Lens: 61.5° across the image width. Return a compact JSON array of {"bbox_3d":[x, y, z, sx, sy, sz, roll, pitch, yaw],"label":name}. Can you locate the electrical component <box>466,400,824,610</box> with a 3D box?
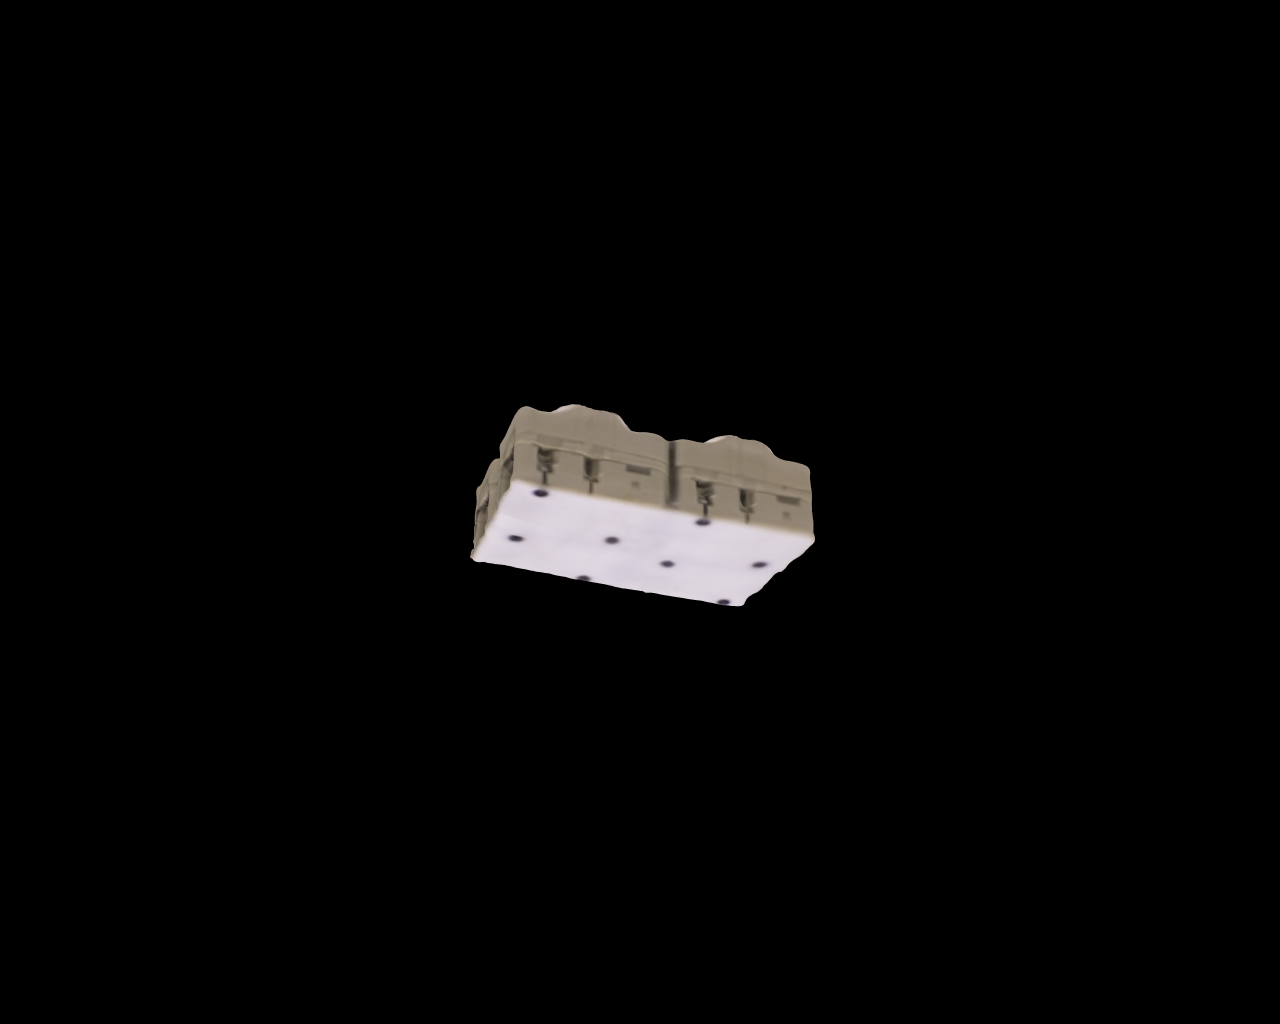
[{"bbox_3d":[0.001,-0.003,0.650,0.186,0.060,0.105,11,-32,-18],"label":"electrical component"}]
